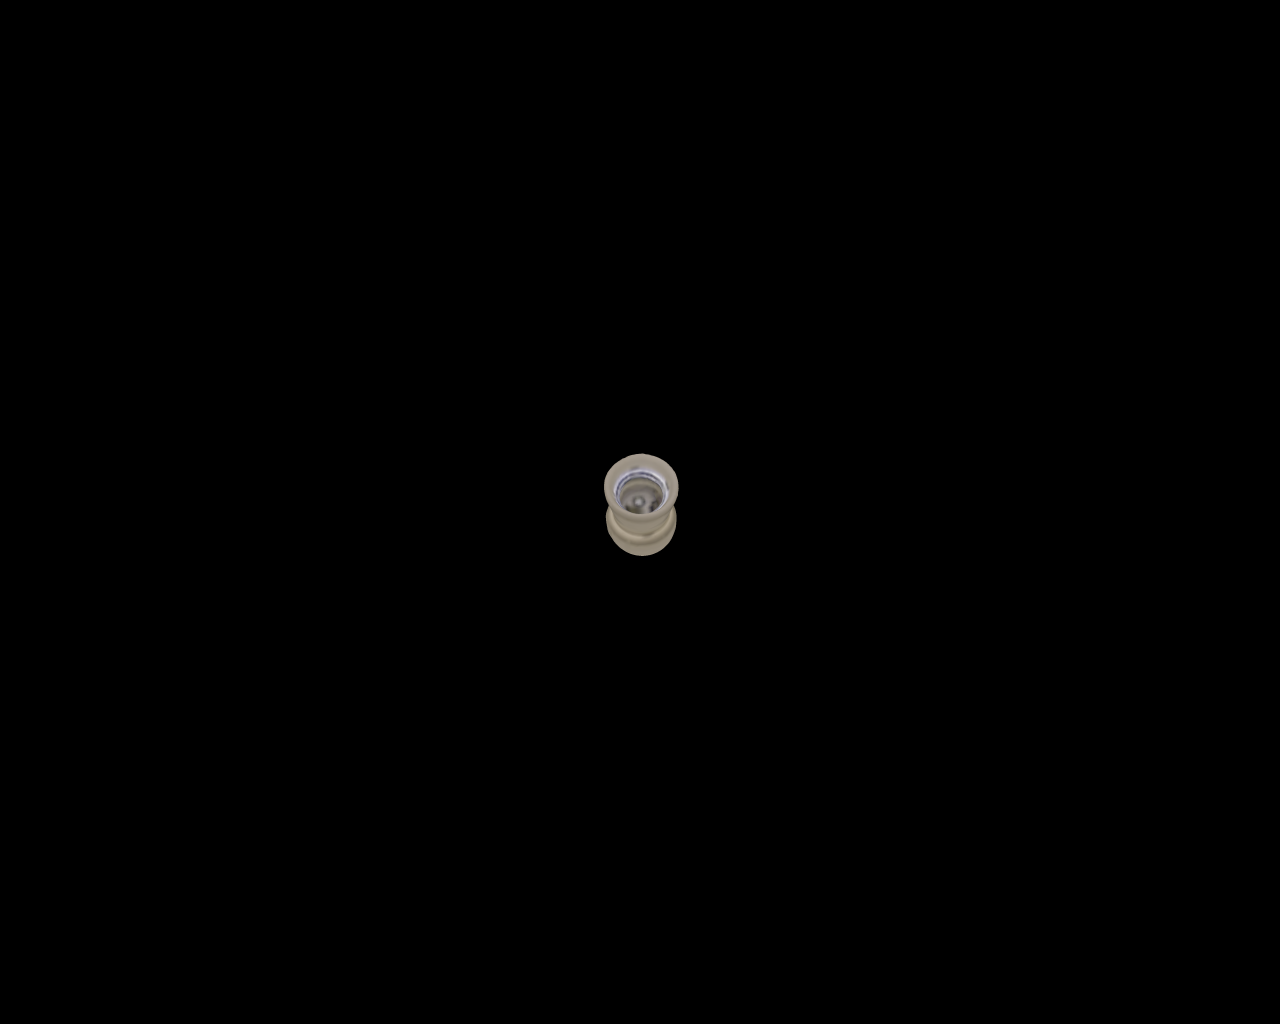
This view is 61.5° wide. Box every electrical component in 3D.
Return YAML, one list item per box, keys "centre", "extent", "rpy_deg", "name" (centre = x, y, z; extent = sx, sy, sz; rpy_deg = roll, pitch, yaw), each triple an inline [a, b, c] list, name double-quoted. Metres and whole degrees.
- centre: [0.001, -0.003, 0.650]
  extent: [0.045, 0.045, 0.055]
  rpy_deg: [0, -30, 0]
  name: "electrical component"
